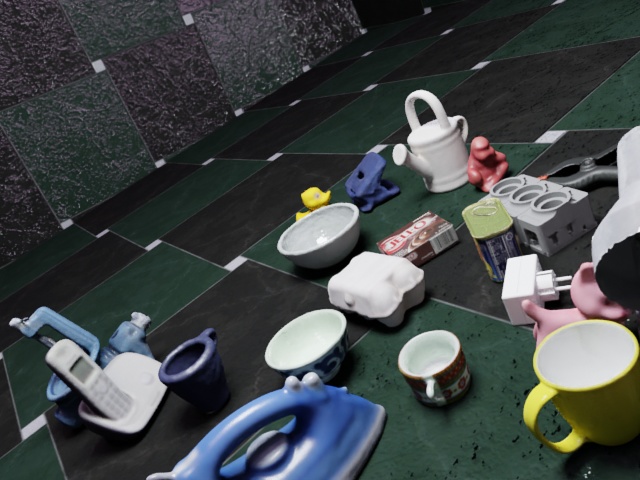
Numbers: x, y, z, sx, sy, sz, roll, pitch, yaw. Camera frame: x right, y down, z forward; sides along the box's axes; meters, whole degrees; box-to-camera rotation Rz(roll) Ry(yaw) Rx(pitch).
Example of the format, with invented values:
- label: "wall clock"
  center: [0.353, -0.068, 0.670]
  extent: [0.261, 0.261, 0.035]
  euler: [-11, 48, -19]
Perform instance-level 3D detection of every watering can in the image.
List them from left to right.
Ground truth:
- label: "watering can"
  center: [0.217, -0.192, 1.101]
  extent: [0.100, 0.194, 0.173]
  euler: [-5, 32, 41]

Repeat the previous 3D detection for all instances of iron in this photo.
- label: "iron"
  center: [-0.050, 0.222, 0.613]
  extent: [0.259, 0.142, 0.118]
  euler: [-37, 25, -20]

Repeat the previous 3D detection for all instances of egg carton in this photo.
- label: "egg carton"
  center: [0.082, 0.073, 0.864]
  extent: [0.107, 0.069, 0.149]
  euler: [-40, 27, -26]

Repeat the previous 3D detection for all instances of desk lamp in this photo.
- label: "desk lamp"
  center: [0.332, 0.010, 0.545]
  extent: [0.117, 0.214, 0.203]
  euler: [-13, 28, 31]

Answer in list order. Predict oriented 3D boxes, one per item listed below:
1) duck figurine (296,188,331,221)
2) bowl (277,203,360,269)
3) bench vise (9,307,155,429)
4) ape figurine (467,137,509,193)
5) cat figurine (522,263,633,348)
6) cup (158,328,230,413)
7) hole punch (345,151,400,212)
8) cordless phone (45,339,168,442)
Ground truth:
- label: "duck figurine"
  center: [-0.010, -0.070, 1.231]
  extent: [0.104, 0.086, 0.077]
  euler: [-19, 25, 20]
- label: "bowl"
  center: [0.010, 0.004, 1.074]
  extent: [0.167, 0.075, 0.167]
  euler: [-23, 24, 11]
- label: "bench vise"
  center: [-0.402, 0.180, 0.976]
  extent: [0.121, 0.220, 0.208]
  euler: [-6, 32, 41]
- label: "ape figurine"
  center: [0.299, -0.144, 1.042]
  extent: [0.077, 0.092, 0.076]
  euler: [-23, 24, 10]
- label: "cat figurine"
  center: [0.278, 0.069, 0.603]
  extent: [0.127, 0.118, 0.067]
  euler: [-18, 26, 21]
- label: "cup"
  center: [-0.171, 0.198, 0.850]
  extent: [0.091, 0.095, 0.118]
  euler: [-14, 27, 29]
- label: "hole punch"
  center: [0.101, -0.125, 1.217]
  extent: [0.101, 0.091, 0.108]
  euler: [-29, 24, -3]
- label: "cordless phone"
  center: [-0.327, 0.206, 0.887]
  extent: [0.094, 0.185, 0.147]
  euler: [-19, 25, 20]
